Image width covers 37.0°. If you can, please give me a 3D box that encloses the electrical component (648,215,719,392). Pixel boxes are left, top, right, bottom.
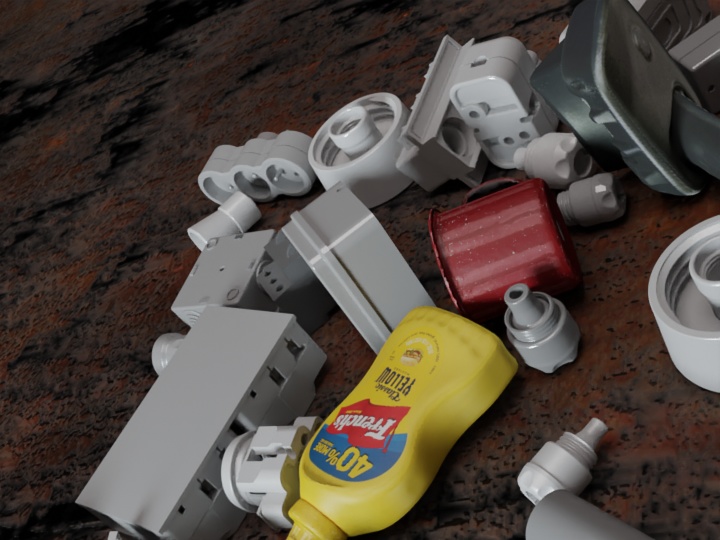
[{"bbox_3d":[0.224,0.012,0.634,0.108,0.060,0.108,-24,38,20],"label":"electrical component"}]

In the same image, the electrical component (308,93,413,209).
[{"bbox_3d":[0.004,-0.113,0.970,0.108,0.060,0.108,-24,38,20],"label":"electrical component"}]

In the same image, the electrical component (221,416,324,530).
[{"bbox_3d":[-0.059,0.140,0.750,0.057,0.058,0.078,-7,46,33],"label":"electrical component"}]

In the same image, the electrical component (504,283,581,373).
[{"bbox_3d":[0.116,0.034,0.705,0.043,0.062,0.043,-24,38,20],"label":"electrical component"}]

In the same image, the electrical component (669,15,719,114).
[{"bbox_3d":[0.282,-0.151,0.774,0.083,0.047,0.075,-35,36,6],"label":"electrical component"}]

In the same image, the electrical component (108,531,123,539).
[{"bbox_3d":[-0.151,0.246,0.709,0.063,0.078,0.121,-4,44,9],"label":"electrical component"}]

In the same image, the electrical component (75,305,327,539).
[{"bbox_3d":[-0.115,0.122,0.818,0.105,0.060,0.186,3,53,44],"label":"electrical component"}]

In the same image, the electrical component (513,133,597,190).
[{"bbox_3d":[0.147,-0.084,0.825,0.062,0.043,0.043,11,58,49],"label":"electrical component"}]

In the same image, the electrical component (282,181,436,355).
[{"bbox_3d":[0.000,0.000,0.804,0.057,0.113,0.078,-37,35,-2],"label":"electrical component"}]

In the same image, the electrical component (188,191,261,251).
[{"bbox_3d":[-0.127,-0.044,1.031,0.065,0.044,0.044,-45,35,-16],"label":"electrical component"}]

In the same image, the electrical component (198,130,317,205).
[{"bbox_3d":[-0.091,-0.110,1.060,0.138,0.052,0.073,-6,46,38],"label":"electrical component"}]

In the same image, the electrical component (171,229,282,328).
[{"bbox_3d":[-0.107,0.013,0.942,0.100,0.048,0.099,-6,47,38],"label":"electrical component"}]

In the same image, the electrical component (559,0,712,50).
[{"bbox_3d":[0.218,-0.190,0.848,0.057,0.078,0.113,18,64,47],"label":"electrical component"}]

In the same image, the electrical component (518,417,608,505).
[{"bbox_3d":[0.123,0.113,0.636,0.061,0.035,0.035,-46,35,-14],"label":"electrical component"}]

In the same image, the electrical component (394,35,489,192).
[{"bbox_3d":[0.078,-0.130,0.918,0.063,0.079,0.121,-32,29,50],"label":"electrical component"}]

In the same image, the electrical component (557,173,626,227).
[{"bbox_3d":[0.160,-0.047,0.780,0.061,0.035,0.035,-16,41,32],"label":"electrical component"}]

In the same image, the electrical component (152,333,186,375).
[{"bbox_3d":[-0.148,0.073,0.921,0.046,0.040,0.040,-5,47,31],"label":"electrical component"}]

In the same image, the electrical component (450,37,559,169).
[{"bbox_3d":[0.119,-0.136,0.862,0.054,0.095,0.059,-8,46,36],"label":"electrical component"}]
